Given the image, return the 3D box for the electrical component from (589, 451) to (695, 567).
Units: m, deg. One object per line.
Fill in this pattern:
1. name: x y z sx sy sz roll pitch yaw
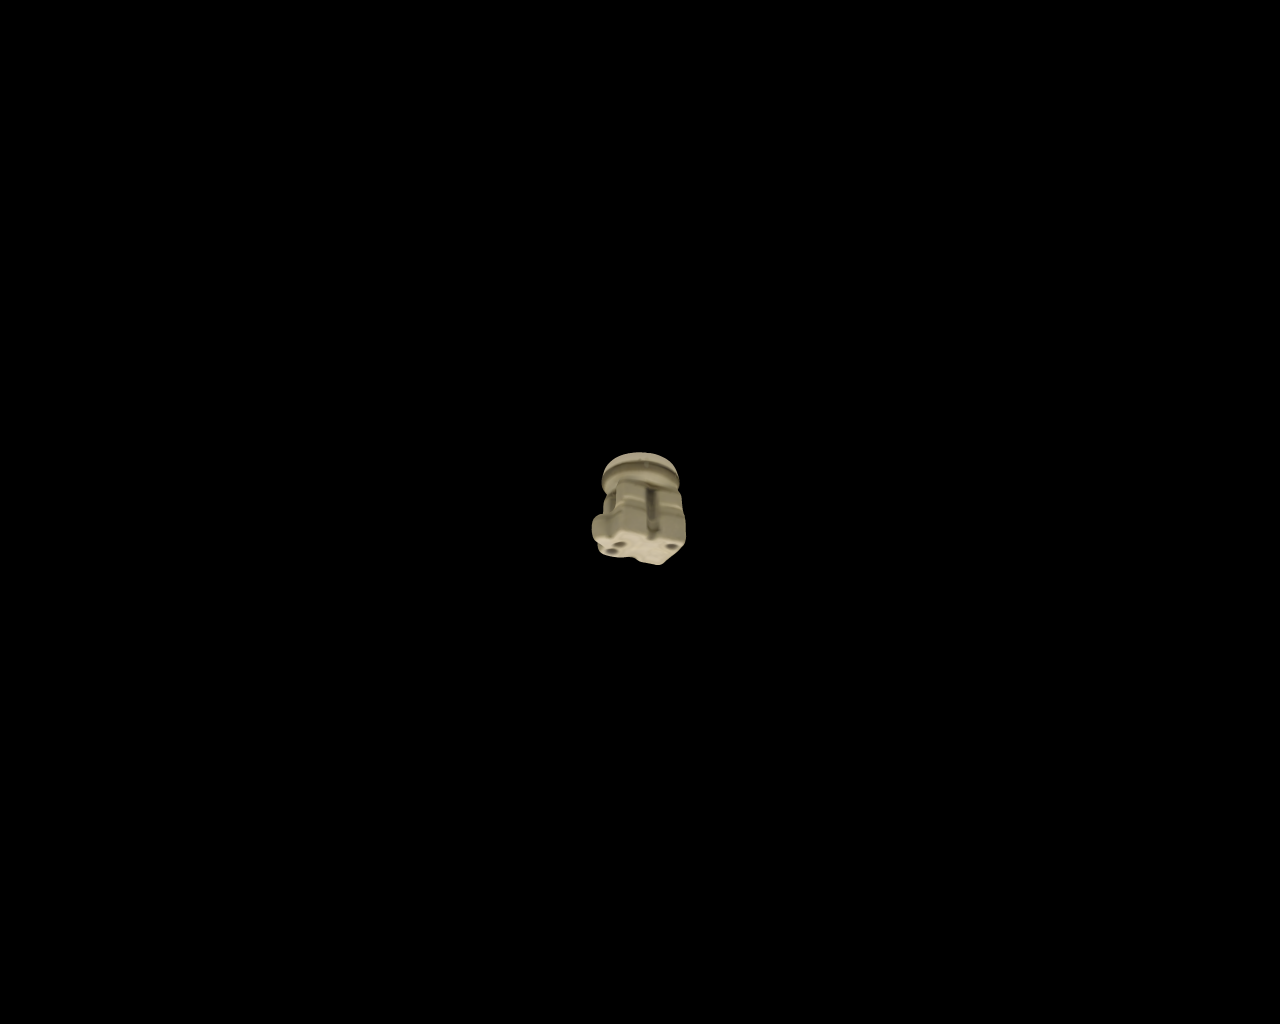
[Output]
1. electrical component: 0.001 -0.003 0.650 0.066 0.055 0.048 13 -32 -22
